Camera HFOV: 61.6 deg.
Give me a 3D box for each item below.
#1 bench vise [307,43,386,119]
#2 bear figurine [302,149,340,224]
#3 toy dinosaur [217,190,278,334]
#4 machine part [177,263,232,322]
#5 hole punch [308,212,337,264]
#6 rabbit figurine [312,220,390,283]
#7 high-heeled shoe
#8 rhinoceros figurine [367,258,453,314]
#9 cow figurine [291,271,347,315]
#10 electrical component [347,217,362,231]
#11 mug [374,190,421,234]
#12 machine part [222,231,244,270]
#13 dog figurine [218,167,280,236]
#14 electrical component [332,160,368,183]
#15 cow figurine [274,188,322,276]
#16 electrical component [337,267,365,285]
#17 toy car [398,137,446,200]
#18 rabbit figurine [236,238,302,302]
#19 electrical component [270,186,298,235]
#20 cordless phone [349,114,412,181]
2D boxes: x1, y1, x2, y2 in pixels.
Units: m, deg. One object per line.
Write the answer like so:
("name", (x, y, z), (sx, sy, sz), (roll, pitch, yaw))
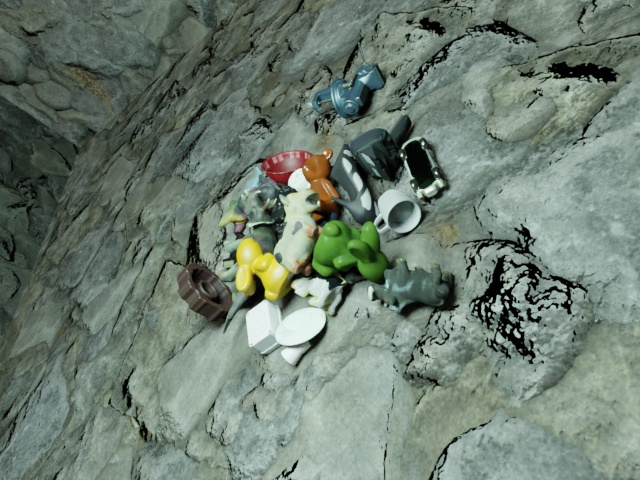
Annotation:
("bench vise", (0.069, -0.452, 1.628), (0.241, 0.128, 0.223), (-8, 56, 33))
("bear figurine", (-0.015, -0.144, 1.417), (0.120, 0.132, 0.196), (-18, 76, 39))
("toy dinosaur", (-0.172, 0.055, 1.476), (0.192, 0.131, 0.405), (-25, 51, 31))
("machine part", (-0.323, 0.147, 1.508), (0.056, 0.179, 0.179), (-43, 38, 15))
("hole punch", (-0.003, -0.004, 1.351), (0.142, 0.092, 0.116), (-40, 63, 60))
("rabbit figurine", (0.085, 0.023, 1.192), (0.170, 0.159, 0.121), (29, 56, 12))
("high-heeled shoe", (0.102, -0.144, 1.349), (0.086, 0.145, 0.249), (123, 164, -49))
("rhinoceros figurine", (0.183, 0.099, 1.104), (0.190, 0.073, 0.112), (-3, 69, 43))
("cow figurine", (-0.006, 0.107, 1.287), (0.098, 0.068, 0.168), (-57, 35, -4))
("electrical component", (0.079, -0.012, 1.323), (0.078, 0.045, 0.102), (-30, 36, -18))
("mug", (0.170, -0.064, 1.247), (0.109, 0.080, 0.107), (-49, 25, 14))
("machine part", (-0.261, 0.038, 1.639), (0.084, 0.039, 0.139), (-21, 48, 46))
("dog figurine", (-0.209, -0.097, 1.644), (0.219, 0.108, 0.192), (-50, 40, 10))
("electrical component", (0.078, -0.182, 1.456), (0.119, 0.047, 0.075), (-6, 56, 44))
("cow figurine", (-0.051, -0.028, 1.258), (0.127, 0.085, 0.194), (26, 100, 28))
("electrical component", (0.074, 0.077, 1.269), (0.094, 0.021, 0.063), (-15, 51, 38))
("toy car", (0.242, -0.172, 1.273), (0.073, 0.056, 0.202), (-28, 44, 18))
("rabbit figurine", (-0.146, 0.072, 1.368), (0.173, 0.121, 0.162), (36, 85, 15))
("electrical component", (-0.072, -0.063, 1.460), (0.058, 0.114, 0.134), (-20, 48, 41))
("cordless phone", (0.168, -0.256, 1.344), (0.089, 0.146, 0.184), (24, 77, 39))
